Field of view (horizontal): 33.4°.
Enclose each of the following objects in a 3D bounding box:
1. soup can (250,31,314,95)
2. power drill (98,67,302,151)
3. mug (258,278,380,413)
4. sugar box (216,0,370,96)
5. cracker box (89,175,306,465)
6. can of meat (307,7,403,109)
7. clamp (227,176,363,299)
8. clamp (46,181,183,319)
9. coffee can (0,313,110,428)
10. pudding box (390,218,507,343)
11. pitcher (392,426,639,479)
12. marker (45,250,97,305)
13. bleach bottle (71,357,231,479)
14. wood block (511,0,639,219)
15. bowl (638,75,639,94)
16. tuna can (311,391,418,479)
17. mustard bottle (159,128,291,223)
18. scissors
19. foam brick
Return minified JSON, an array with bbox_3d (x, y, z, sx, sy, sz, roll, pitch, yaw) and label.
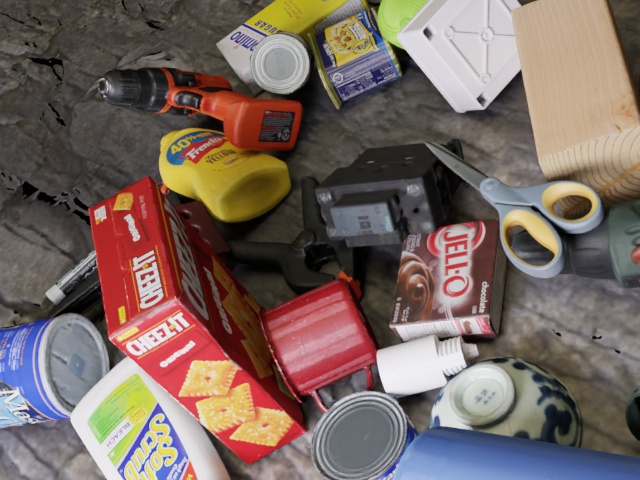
[{"bbox_3d":[-0.042,-0.200,1.200,0.068,0.068,0.102,-29,10,7],"label":"soup can"},{"bbox_3d":[-0.127,-0.151,1.185,0.188,0.184,0.057,26,111,38],"label":"power drill"},{"bbox_3d":[0.007,0.095,0.931,0.081,0.093,0.117,-25,74,4],"label":"mug"},{"bbox_3d":[-0.034,-0.258,1.296,0.176,0.048,0.093,-34,42,-1],"label":"sugar box"},{"bbox_3d":[-0.104,0.070,0.921,0.072,0.213,0.164,-30,42,7],"label":"cracker box"},{"bbox_3d":[0.040,-0.207,1.195,0.084,0.057,0.102,-24,44,9],"label":"can of meat"},{"bbox_3d":[-0.007,0.001,1.052,0.172,0.039,0.120,30,78,42],"label":"clamp"},{"bbox_3d":[-0.182,0.022,1.145,0.165,0.036,0.209,5,51,24],"label":"clamp"},{"bbox_3d":[-0.298,0.135,1.070,0.140,0.102,0.102,-12,47,24],"label":"coffee can"},{"bbox_3d":[0.115,0.037,0.939,0.090,0.039,0.113,-10,48,26],"label":"pudding box"},{"bbox_3d":[0.163,0.203,0.684,0.243,0.149,0.145,6,97,36],"label":"pitcher"},{"bbox_3d":[-0.258,0.026,1.205,0.121,0.020,0.020,-44,43,-8],"label":"marker"},{"bbox_3d":[-0.123,0.204,0.927,0.102,0.068,0.251,-44,45,-9],"label":"bleach bottle"},{"bbox_3d":[0.241,-0.131,0.973,0.091,0.090,0.206,-18,46,19],"label":"wood block"},{"bbox_3d":[0.362,-0.173,0.958,0.162,0.055,0.162,-18,45,19],"label":"bowl"},{"bbox_3d":[0.038,0.169,0.875,0.086,0.033,0.086,-18,45,18],"label":"tuna can"},{"bbox_3d":[-0.122,-0.081,1.179,0.096,0.058,0.192,-29,36,-26],"label":"mustard bottle"},{"bbox_3d":[0.166,-0.048,0.901,0.096,0.016,0.202,-31,45,7],"label":"scissors"},{"bbox_3d":[-0.133,0.006,1.092,0.052,0.051,0.078,-15,52,-28],"label":"foam brick"}]
